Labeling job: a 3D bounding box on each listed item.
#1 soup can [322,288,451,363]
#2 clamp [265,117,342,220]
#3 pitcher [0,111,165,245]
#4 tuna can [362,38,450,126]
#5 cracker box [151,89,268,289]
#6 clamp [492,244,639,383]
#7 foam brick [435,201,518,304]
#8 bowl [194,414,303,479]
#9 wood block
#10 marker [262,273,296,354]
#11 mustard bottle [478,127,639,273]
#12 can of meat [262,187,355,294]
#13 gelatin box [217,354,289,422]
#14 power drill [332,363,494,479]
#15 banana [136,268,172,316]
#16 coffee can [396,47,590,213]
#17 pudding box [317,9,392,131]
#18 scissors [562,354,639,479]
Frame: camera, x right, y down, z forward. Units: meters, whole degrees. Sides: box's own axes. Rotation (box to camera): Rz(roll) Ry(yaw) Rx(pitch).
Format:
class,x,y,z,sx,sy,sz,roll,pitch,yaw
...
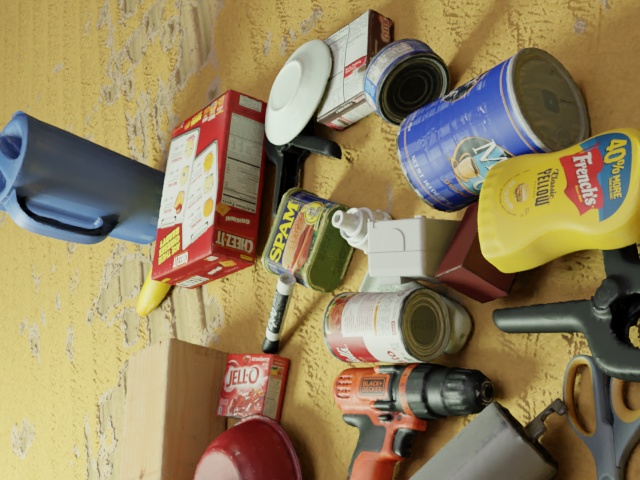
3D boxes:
class,x,y,z,sx,sy,sz,roll,pitch,yaw
soup can,0.061,0.079,0.977,0.102,0.068,0.068,-7,68,48
clamp,-0.035,-0.099,1.259,0.120,0.039,0.171,-51,34,17
pitcher,-0.321,-0.066,1.444,0.145,0.242,0.149,9,81,54
tuna can,0.088,-0.159,1.084,0.086,0.086,0.034,-57,39,18
cracker box,-0.135,-0.059,1.338,0.164,0.072,0.213,-22,58,54
clamp,0.224,0.054,0.836,0.165,0.036,0.210,-53,34,18
foam brick,0.146,0.009,0.930,0.078,0.051,0.053,-62,11,-19
bowl,-0.086,0.264,1.119,0.162,0.055,0.162,-9,78,49
wood block,-0.170,0.230,1.239,0.091,0.090,0.206,-25,55,44
marker,-0.046,0.084,1.165,0.121,0.020,0.020,106,154,-42
mustard bottle,0.216,-0.037,0.829,0.192,0.058,0.096,-15,51,40
can of meat,-0.008,0.002,1.162,0.084,0.057,0.102,21,92,52
gelatin box,-0.076,0.165,1.196,0.089,0.030,0.073,-6,70,51
power drill,0.074,0.203,0.962,0.185,0.057,0.187,-9,65,50
banana,-0.201,0.009,1.431,0.070,0.037,0.198,-1,71,68
coffee can,0.153,-0.096,0.955,0.141,0.102,0.103,-27,54,44
pudding box,0.039,-0.191,1.205,0.090,0.039,0.113,-25,52,48
scissors,0.232,0.171,0.801,0.096,0.016,0.202,-38,47,37
